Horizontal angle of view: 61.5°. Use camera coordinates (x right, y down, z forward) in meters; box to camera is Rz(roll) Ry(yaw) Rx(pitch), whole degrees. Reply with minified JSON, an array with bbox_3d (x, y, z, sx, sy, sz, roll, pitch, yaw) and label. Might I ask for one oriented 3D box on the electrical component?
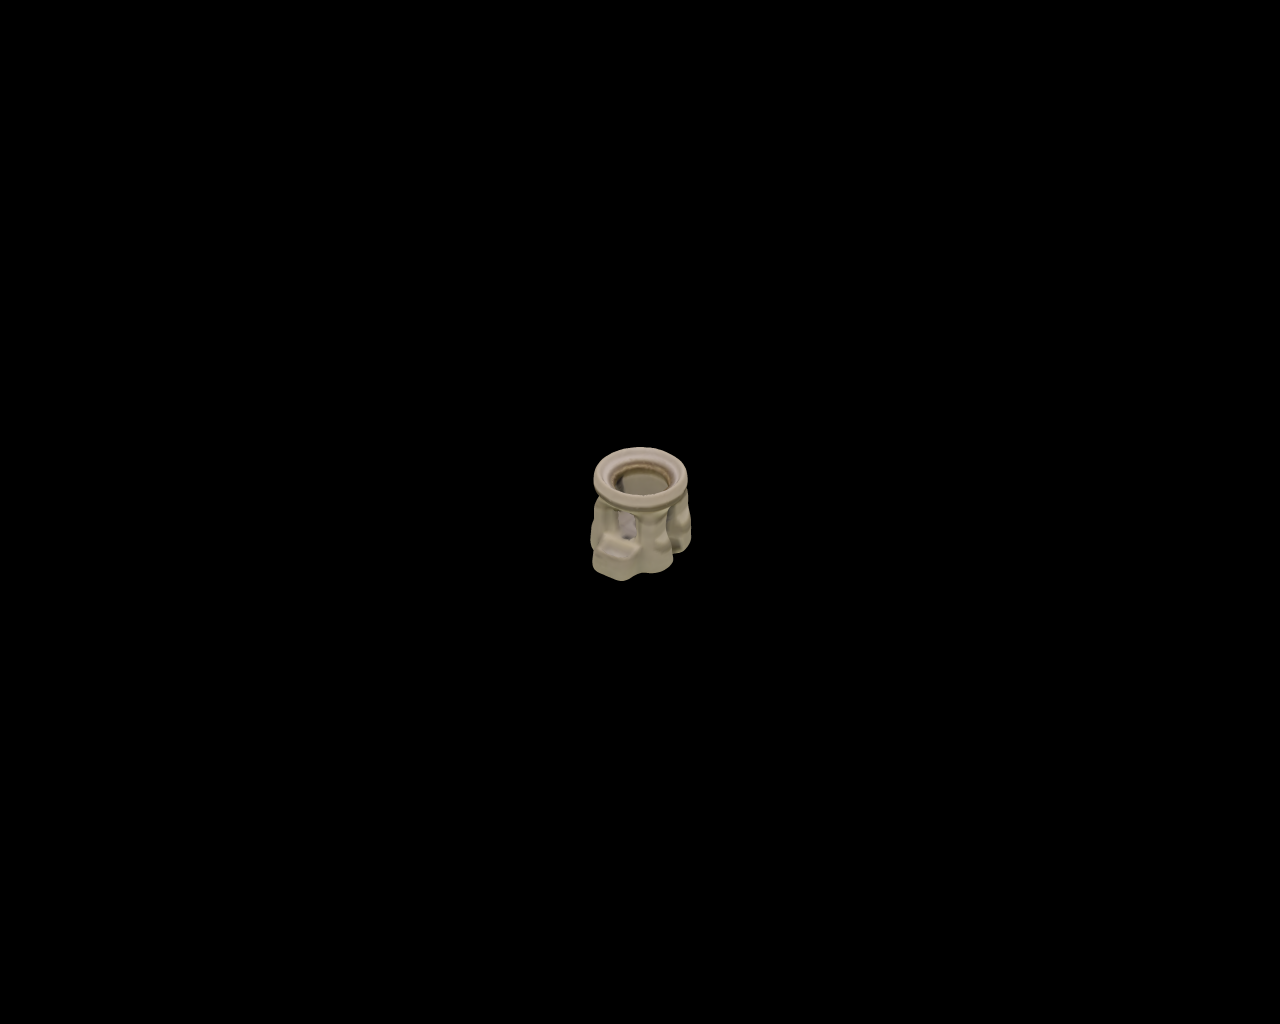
[{"bbox_3d":[0.001,-0.003,0.650,0.058,0.056,0.078,20,41,25],"label":"electrical component"}]
